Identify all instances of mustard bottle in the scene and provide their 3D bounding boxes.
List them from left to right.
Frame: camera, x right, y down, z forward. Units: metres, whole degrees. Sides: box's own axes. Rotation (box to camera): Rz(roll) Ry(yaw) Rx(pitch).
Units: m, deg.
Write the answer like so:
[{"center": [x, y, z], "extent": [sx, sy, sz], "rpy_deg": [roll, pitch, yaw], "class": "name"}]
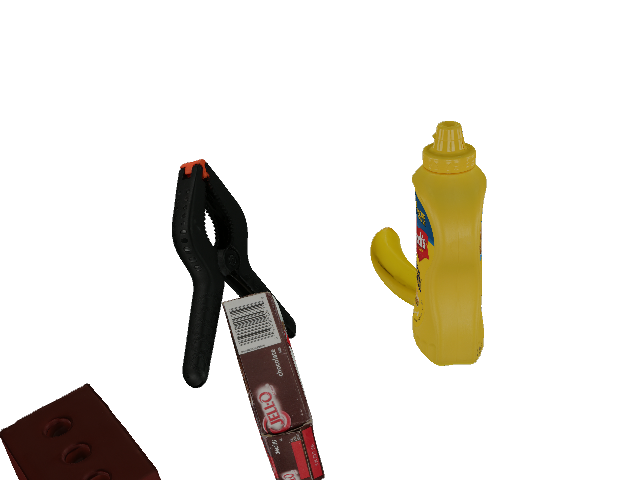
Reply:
[{"center": [0.103, -0.002, 0.853], "extent": [0.058, 0.192, 0.096], "rpy_deg": [-2, 26, 0], "class": "mustard bottle"}]

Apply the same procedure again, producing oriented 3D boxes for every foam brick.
[{"center": [-0.115, 0.121, 0.528], "extent": [0.052, 0.051, 0.078], "rpy_deg": [-28, 42, -25], "class": "foam brick"}]

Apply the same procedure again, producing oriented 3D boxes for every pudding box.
[{"center": [-0.032, 0.105, 0.745], "extent": [0.039, 0.113, 0.090], "rpy_deg": [-15, -37, -5], "class": "pudding box"}]

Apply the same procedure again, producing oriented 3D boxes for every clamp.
[{"center": [-0.092, 0.025, 1.043], "extent": [0.036, 0.210, 0.164], "rpy_deg": [-11, 0, 35], "class": "clamp"}]

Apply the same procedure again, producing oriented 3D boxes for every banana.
[{"center": [0.097, 0.034, 1.199], "extent": [0.069, 0.037, 0.198], "rpy_deg": [2, 24, -30], "class": "banana"}]
